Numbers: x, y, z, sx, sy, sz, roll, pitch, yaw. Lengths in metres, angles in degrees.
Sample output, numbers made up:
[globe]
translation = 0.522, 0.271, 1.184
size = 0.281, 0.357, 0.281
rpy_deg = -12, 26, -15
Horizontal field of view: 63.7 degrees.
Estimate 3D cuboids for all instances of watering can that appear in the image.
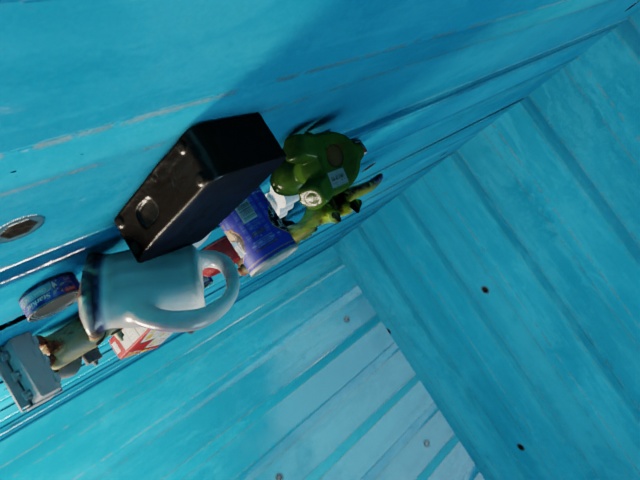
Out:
[watering can]
translation = -0.245, 0.048, 0.794
size = 0.225, 0.353, 0.102
rpy_deg = -6, 113, -15

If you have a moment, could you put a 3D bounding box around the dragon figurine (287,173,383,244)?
[dragon figurine]
translation = 0.004, -0.068, 1.359
size = 0.239, 0.123, 0.414
rpy_deg = -38, 171, 36
